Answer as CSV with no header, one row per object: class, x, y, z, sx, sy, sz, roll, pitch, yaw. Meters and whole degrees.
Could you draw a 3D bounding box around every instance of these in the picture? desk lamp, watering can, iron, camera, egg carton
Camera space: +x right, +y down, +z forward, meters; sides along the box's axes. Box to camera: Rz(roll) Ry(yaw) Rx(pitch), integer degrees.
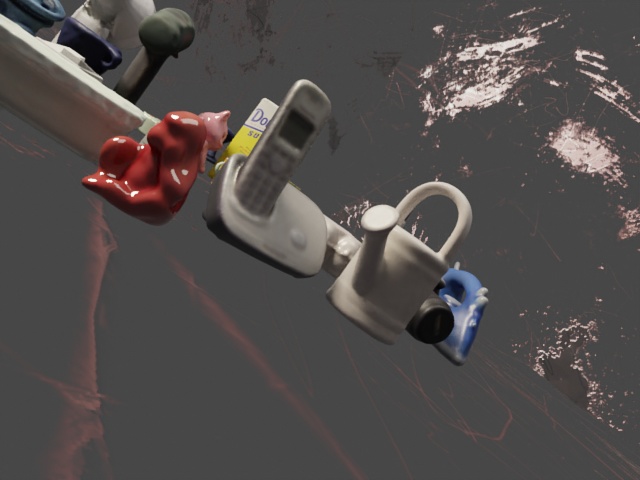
desk lamp,-0.384,-0.371,0.971,0.118,0.213,0.203,36,4,0
watering can,0.099,0.017,0.666,0.100,0.194,0.173,37,4,16
iron,0.237,0.118,1.001,0.119,0.141,0.258,35,4,-10
camera,0.134,0.083,0.845,0.144,0.101,0.136,34,5,-25
egg carton,0.009,0.003,0.938,0.107,0.069,0.150,35,4,-15

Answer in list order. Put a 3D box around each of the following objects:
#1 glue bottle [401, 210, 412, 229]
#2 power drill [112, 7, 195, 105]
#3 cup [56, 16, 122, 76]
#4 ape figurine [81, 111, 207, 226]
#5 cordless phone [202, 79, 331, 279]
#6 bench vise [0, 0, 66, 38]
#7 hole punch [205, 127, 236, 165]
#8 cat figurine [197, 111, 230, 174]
glue bottle,0.121,0.006,1.091,0.037,0.173,0.078,33,5,-29
power drill,-0.277,-0.286,0.928,0.076,0.208,0.229,34,4,-17
cup,-0.357,-0.269,0.873,0.117,0.095,0.092,38,5,24
ape figurine,-0.123,-0.060,0.444,0.077,0.092,0.076,39,5,36
cordless phone,-0.025,-0.063,0.613,0.148,0.185,0.093,32,5,-38
bench vise,-0.410,-0.374,0.764,0.207,0.219,0.122,37,4,13
hole punch,-0.259,-0.233,1.277,0.101,0.091,0.109,37,5,24
cat figurine,-0.200,-0.180,0.978,0.067,0.117,0.128,36,4,2
